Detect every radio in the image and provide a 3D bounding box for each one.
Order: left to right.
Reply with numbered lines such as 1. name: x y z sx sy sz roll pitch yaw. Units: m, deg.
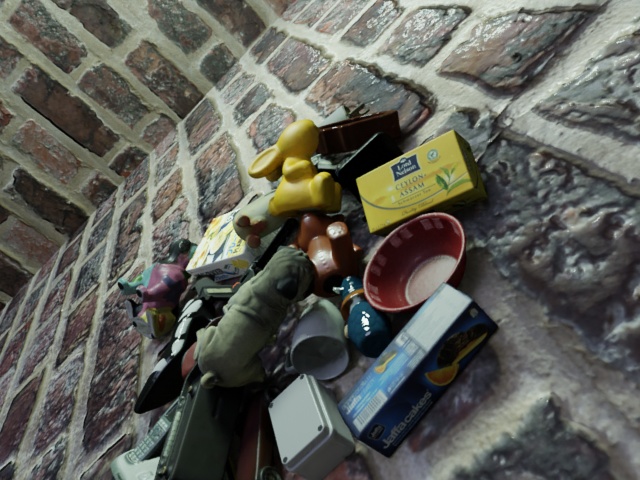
1. radio: -0.175 0.274 0.787 0.131 0.073 0.230 -51 19 38

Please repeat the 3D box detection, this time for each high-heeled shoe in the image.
1. high-heeled shoe: -0.292 0.213 1.050 0.145 0.086 0.249 20 53 41

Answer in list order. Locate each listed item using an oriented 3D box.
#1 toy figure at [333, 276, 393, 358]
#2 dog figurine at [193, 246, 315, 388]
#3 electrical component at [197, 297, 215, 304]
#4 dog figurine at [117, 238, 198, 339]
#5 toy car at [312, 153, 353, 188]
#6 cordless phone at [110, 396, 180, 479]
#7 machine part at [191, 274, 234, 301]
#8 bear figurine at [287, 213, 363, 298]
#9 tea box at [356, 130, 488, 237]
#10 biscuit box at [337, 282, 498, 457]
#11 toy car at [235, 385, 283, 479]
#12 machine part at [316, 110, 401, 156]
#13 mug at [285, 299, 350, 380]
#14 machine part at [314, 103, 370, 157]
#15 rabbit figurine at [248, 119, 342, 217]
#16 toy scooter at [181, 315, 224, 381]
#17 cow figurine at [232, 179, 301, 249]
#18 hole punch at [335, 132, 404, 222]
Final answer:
1. toy figure: 0.059 0.103 0.756 0.155 0.064 0.057 -110 28 -63
2. dog figurine: -0.091 0.110 0.754 0.190 0.121 0.172 -54 13 42
3. electrical component: -0.266 0.155 1.170 0.094 0.021 0.063 -47 29 -1
4. dog figurine: -0.341 0.105 1.257 0.109 0.191 0.219 10 30 40
5. toy car: 0.041 -0.132 1.050 0.056 0.073 0.202 -52 29 -15
6. cordless phone: -0.234 0.329 0.856 0.184 0.088 0.147 -53 28 -19
7. machine part: -0.224 0.103 1.122 0.139 0.084 0.039 19 110 56
8. bear figurine: -0.001 0.000 0.898 0.120 0.131 0.196 -25 38 7
9. tea box: 0.148 -0.077 0.798 0.170 0.068 0.098 -27 67 30
10. biscuit box: 0.112 0.149 0.623 0.202 0.062 0.059 -49 29 -2
11. toy car: -0.083 0.288 0.726 0.089 0.053 0.202 -43 24 19
12. machine part: 0.069 -0.207 1.047 0.179 0.056 0.179 -12 15 3
13. mug: -0.005 0.145 0.781 0.109 0.080 0.107 -44 17 25
14. machine part: 0.011 -0.217 1.196 0.243 0.079 0.079 -37 30 20
15. rabbit figurine: -0.040 -0.129 0.975 0.163 0.122 0.173 -3 88 25
16. toy scooter: -0.162 0.184 0.942 0.135 0.075 0.184 4 52 55
17. cow figurine: -0.089 -0.066 1.086 0.195 0.085 0.127 -35 21 -15
18. hole punch: 0.097 -0.112 0.916 0.142 0.115 0.092 -42 12 3
